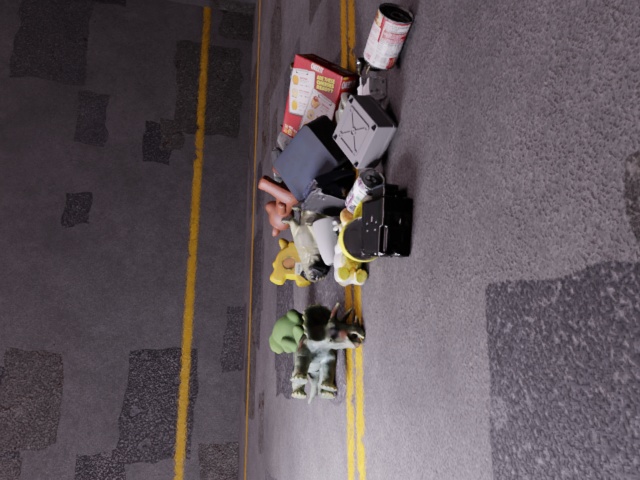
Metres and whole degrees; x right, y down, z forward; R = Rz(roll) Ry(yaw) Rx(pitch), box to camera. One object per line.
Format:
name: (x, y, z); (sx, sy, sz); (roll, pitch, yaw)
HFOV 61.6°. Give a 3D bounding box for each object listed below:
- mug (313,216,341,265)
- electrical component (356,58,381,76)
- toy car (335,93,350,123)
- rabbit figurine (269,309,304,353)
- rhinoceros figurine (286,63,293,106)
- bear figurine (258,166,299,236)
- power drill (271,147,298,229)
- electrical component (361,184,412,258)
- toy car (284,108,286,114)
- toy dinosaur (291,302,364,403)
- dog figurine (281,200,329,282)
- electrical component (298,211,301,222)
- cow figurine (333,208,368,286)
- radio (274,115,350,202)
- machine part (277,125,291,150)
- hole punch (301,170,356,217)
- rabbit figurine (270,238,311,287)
mug: (0.037, 0.002, 1.271); (0.109, 0.081, 0.107); (151, 111, -64)
electrical component: (0.111, -0.385, 1.134); (0.102, 0.045, 0.078); (-130, 45, -69)
toy car: (0.075, -0.260, 1.217); (0.202, 0.056, 0.073); (-100, 21, -44)
rabbit figurine: (-0.045, 0.284, 1.486); (0.170, 0.121, 0.159); (58, 138, 37)
rhinoceros figurine: (-0.062, -0.402, 1.506); (0.112, 0.073, 0.190); (144, 130, -70)
bear figurine: (-0.116, -0.112, 1.528); (0.120, 0.132, 0.195); (-54, 0, -36)
power drill: (-0.117, -0.151, 1.704); (0.207, 0.086, 0.231); (-99, -7, -48)
electrical component: (0.120, -0.034, 0.986); (0.115, 0.058, 0.134); (169, 104, -72)
toy car: (-0.046, -0.387, 1.659); (0.161, 0.109, 0.103); (99, -167, -65)
toy dinosaur: (-0.008, 0.275, 1.297); (0.404, 0.131, 0.192); (114, 168, -63)
dog figurine: (-0.007, -0.004, 1.426); (0.121, 0.172, 0.190); (14, 132, 40)
electrical component: (-0.024, -0.036, 1.500); (0.047, 0.075, 0.119); (121, 154, -61)
cow figurine: (0.064, 0.016, 1.178); (0.098, 0.068, 0.167); (137, 137, -77)
radio: (-0.021, -0.201, 1.347); (0.131, 0.073, 0.229); (54, 145, 1)
machine part: (-0.050, -0.238, 1.524); (0.243, 0.079, 0.079); (58, 151, 20)
hole punch: (0.022, -0.117, 1.285); (0.142, 0.116, 0.092); (135, 145, -68)
rabbit figurine: (-0.090, 0.071, 1.654); (0.173, 0.122, 0.162); (73, -169, -77)
